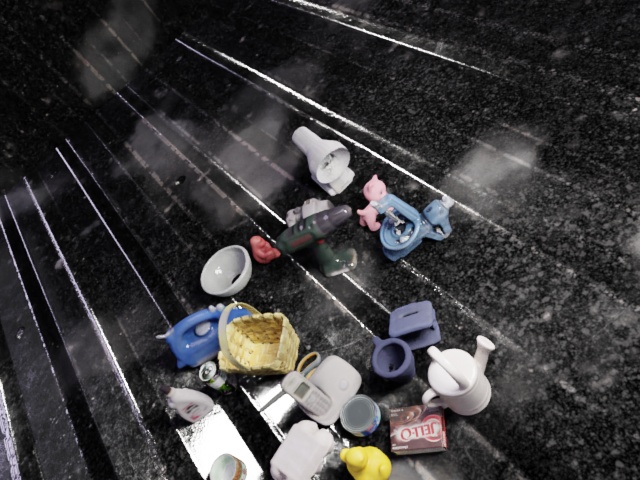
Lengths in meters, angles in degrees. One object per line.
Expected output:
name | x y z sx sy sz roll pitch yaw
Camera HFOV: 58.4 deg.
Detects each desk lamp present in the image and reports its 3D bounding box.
desk lamp | 0.011 -0.227 1.665 0.118 0.214 0.202 -43 45 -3

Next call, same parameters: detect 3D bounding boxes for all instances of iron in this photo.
iron | -0.311 0.236 1.563 0.258 0.142 0.118 -33 45 6

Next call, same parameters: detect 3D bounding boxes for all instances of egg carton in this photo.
egg carton | -0.039 0.475 1.257 0.107 0.070 0.150 19 68 40

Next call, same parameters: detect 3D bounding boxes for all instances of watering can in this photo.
watering can | 0.271 0.262 1.137 0.100 0.195 0.173 19 68 40

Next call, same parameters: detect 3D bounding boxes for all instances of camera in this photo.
camera | -0.027 -0.040 1.624 0.143 0.101 0.136 -18 49 20

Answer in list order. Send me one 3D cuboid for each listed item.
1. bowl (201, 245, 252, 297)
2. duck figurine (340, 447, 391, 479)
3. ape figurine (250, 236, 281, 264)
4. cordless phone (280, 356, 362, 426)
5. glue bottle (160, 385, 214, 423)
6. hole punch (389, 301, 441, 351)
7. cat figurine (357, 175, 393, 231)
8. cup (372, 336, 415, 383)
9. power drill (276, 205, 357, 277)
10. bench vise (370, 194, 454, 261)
bowl | -0.261 0.103 1.681 0.167 0.075 0.167 -17 49 21
duck figurine | 0.089 0.457 1.178 0.104 0.086 0.077 6 60 35
ape figurine | -0.170 0.023 1.673 0.076 0.092 0.077 -26 47 13
cordless phone | -0.001 0.316 1.274 0.093 0.186 0.148 23 71 42
glue bottle | -0.342 0.401 1.433 0.078 0.174 0.037 -41 45 -1
hole punch | 0.209 0.187 1.307 0.108 0.091 0.101 -21 48 18
cat figurine | 0.143 -0.108 1.558 0.067 0.118 0.128 23 71 41
cup | 0.164 0.269 1.269 0.092 0.095 0.117 -42 45 -3
power drill | 0.014 0.005 1.488 0.229 0.209 0.075 -19 49 19
bench vise | 0.216 -0.064 1.405 0.207 0.220 0.121 -43 45 -4
